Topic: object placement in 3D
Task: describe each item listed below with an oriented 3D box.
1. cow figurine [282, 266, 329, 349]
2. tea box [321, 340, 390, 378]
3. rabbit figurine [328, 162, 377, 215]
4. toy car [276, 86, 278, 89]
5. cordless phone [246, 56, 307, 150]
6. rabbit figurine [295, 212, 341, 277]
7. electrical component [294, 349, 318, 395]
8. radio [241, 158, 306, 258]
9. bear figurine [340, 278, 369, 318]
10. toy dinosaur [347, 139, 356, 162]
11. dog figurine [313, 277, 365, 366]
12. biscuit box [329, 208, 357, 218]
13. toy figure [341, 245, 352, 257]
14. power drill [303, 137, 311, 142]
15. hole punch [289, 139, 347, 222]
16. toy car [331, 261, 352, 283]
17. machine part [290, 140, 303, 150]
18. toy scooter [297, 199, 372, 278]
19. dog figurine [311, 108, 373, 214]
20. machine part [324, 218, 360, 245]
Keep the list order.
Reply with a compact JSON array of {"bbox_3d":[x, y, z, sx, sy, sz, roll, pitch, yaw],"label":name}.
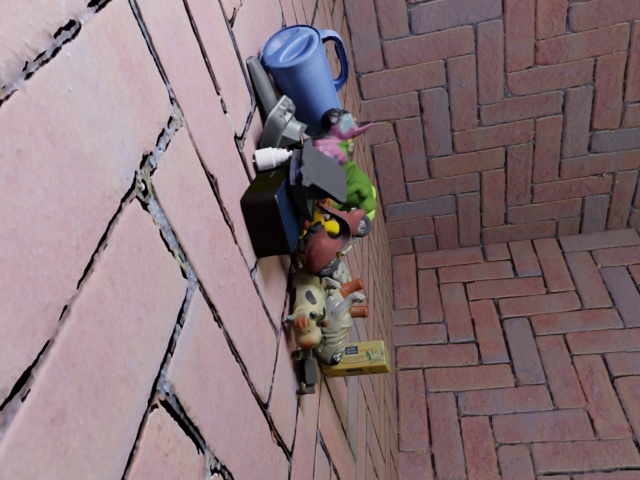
[{"bbox_3d":[-0.026,0.142,1.155,0.127,0.086,0.195,65,18,-51],"label":"cow figurine"},{"bbox_3d":[0.093,0.313,1.408,0.098,0.170,0.068,57,28,-61],"label":"tea box"},{"bbox_3d":[0.062,-0.124,1.369,0.170,0.121,0.158,-27,124,-51],"label":"rabbit figurine"},{"bbox_3d":[-0.051,-0.406,1.329,0.161,0.103,0.109,46,39,-68],"label":"toy car"},{"bbox_3d":[-0.107,-0.279,1.089,0.147,0.089,0.184,-73,142,-61],"label":"cordless phone"},{"bbox_3d":[-0.003,-0.004,1.297,0.173,0.122,0.162,-112,176,-47],"label":"rabbit figurine"},{"bbox_3d":[-0.033,0.278,1.150,0.078,0.045,0.102,167,-81,-73],"label":"electrical component"},{"bbox_3d":[-0.081,-0.067,1.055,0.230,0.073,0.131,-71,152,-62],"label":"radio"},{"bbox_3d":[0.059,0.174,1.448,0.196,0.132,0.120,7,72,-84],"label":"bear figurine"},{"bbox_3d":[0.065,-0.257,1.797,0.470,0.105,0.198,64,25,-46],"label":"toy dinosaur"},{"bbox_3d":[0.004,0.191,1.302,0.190,0.172,0.121,-62,161,2],"label":"dog figurine"},{"bbox_3d":[0.067,-0.076,1.640,0.202,0.059,0.063,108,-19,-67],"label":"biscuit box"},{"bbox_3d":[0.060,-0.020,1.585,0.180,0.082,0.089,91,-7,-56],"label":"toy figure"},{"bbox_3d":[-0.002,-0.176,1.477,0.232,0.086,0.207,48,33,-72],"label":"power drill"},{"bbox_3d":[-0.019,-0.111,1.032,0.115,0.092,0.142,36,40,-29],"label":"hole punch"},{"bbox_3d":[0.071,0.135,1.690,0.201,0.056,0.073,64,22,-56],"label":"toy car"},{"bbox_3d":[-0.068,-0.252,1.312,0.139,0.039,0.084,-5,93,-80],"label":"machine part"},{"bbox_3d":[0.014,-0.017,1.143,0.135,0.184,0.075,47,-7,-25],"label":"toy scooter"},{"bbox_3d":[0.033,-0.190,1.234,0.191,0.219,0.109,54,-11,-31],"label":"dog figurine"},{"bbox_3d":[0.042,-0.021,1.412,0.243,0.079,0.079,172,-89,-68],"label":"machine part"}]
